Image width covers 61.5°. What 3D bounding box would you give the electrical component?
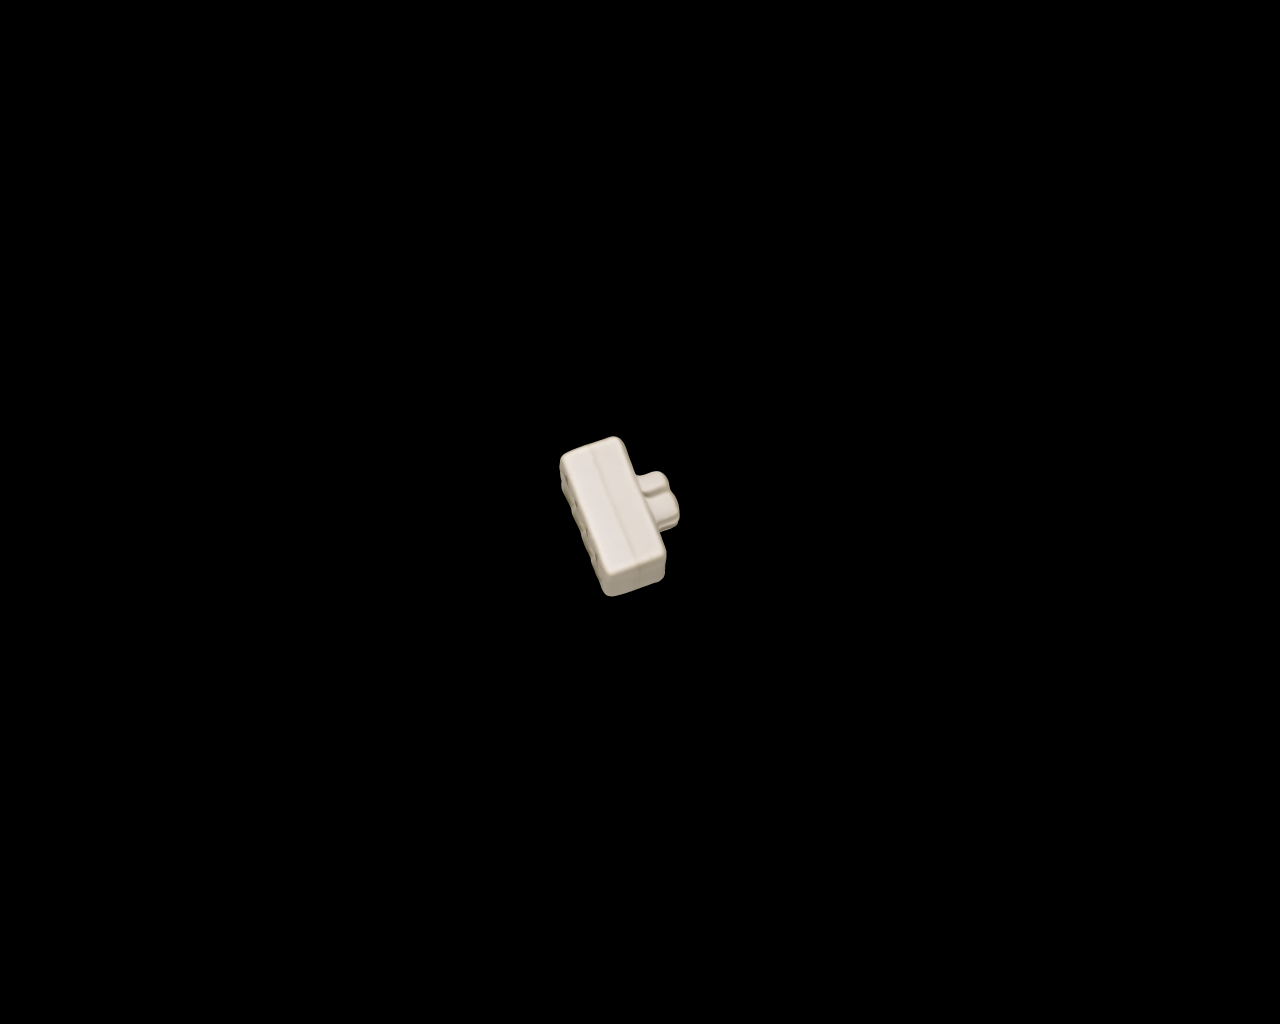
[{"bbox_3d":[0.001,-0.003,0.650,0.076,0.083,0.047,-19,-19,-7],"label":"electrical component"}]
